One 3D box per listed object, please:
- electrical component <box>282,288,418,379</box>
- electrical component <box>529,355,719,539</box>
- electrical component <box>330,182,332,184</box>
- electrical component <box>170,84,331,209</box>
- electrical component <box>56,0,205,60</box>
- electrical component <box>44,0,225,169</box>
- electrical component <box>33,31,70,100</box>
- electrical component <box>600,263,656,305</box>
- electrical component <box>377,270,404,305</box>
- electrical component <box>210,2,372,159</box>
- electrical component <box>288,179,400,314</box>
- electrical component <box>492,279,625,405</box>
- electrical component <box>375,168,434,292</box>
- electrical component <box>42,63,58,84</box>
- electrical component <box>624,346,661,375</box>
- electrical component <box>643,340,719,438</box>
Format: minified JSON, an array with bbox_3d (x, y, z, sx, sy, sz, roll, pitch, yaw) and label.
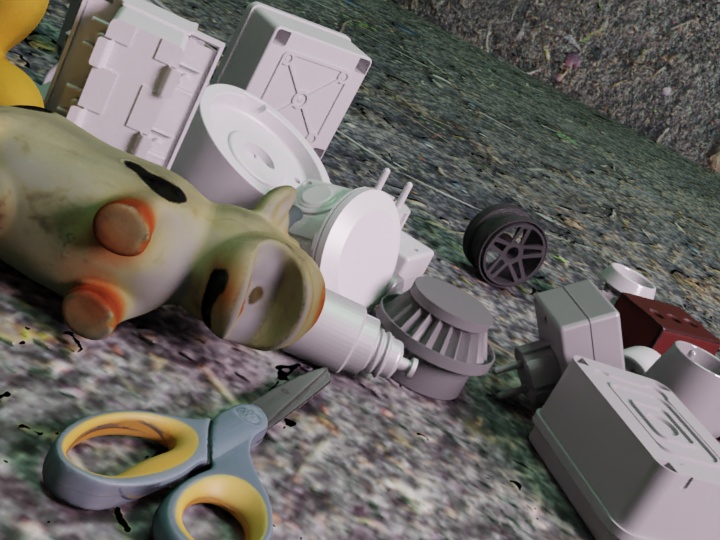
[{"bbox_3d":[-0.006,0.038,0.581,0.078,0.040,0.040,25,18,-8],"label":"electrical component"},{"bbox_3d":[0.152,0.106,0.592,0.078,0.057,0.113,18,21,-25],"label":"electrical component"},{"bbox_3d":[-0.030,-0.051,0.794,0.035,0.035,0.061,35,17,21],"label":"electrical component"},{"bbox_3d":[-0.078,-0.059,0.693,0.108,0.060,0.108,36,28,-23],"label":"electrical component"},{"bbox_3d":[-0.182,-0.177,0.850,0.057,0.078,0.113,2,31,-46],"label":"electrical component"},{"bbox_3d":[-0.136,-0.084,0.597,0.079,0.121,0.063,23,21,-14],"label":"electrical component"},{"bbox_3d":[-0.174,-0.099,0.661,0.042,0.081,0.064,33,48,20],"label":"electrical component"},{"bbox_3d":[0.212,0.028,0.887,0.048,0.055,0.066,31,19,11],"label":"electrical component"},{"bbox_3d":[0.000,0.000,0.690,0.078,0.040,0.040,34,19,18],"label":"electrical component"},{"bbox_3d":[-0.063,-0.157,0.916,0.109,0.108,0.056,10,28,-42],"label":"electrical component"},{"bbox_3d":[-0.015,-0.012,0.630,0.051,0.080,0.080,17,11,32],"label":"electrical component"},{"bbox_3d":[0.118,0.060,0.658,0.076,0.083,0.047,-15,28,-4],"label":"electrical component"},{"bbox_3d":[0.010,-0.032,0.732,0.083,0.075,0.047,34,19,18],"label":"electrical component"},{"bbox_3d":[-0.186,-0.119,0.743,0.066,0.048,0.055,33,12,17],"label":"electrical component"},{"bbox_3d":[0.193,0.076,0.753,0.043,0.043,0.081,37,20,25],"label":"electrical component"},{"bbox_3d":[0.209,0.090,0.683,0.079,0.077,0.043,10,25,-43],"label":"electrical component"}]
